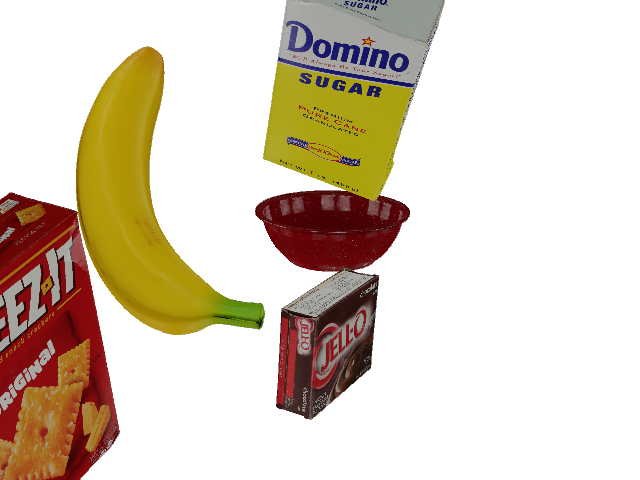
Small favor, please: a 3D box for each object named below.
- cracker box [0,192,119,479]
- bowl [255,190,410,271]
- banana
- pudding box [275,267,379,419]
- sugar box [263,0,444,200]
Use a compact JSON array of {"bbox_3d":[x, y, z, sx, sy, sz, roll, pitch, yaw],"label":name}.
[{"bbox_3d":[-0.223,0.101,0.746,0.072,0.214,0.164,13,36,23],"label":"cracker box"},{"bbox_3d":[0.013,-0.007,1.112,0.162,0.055,0.162,0,17,0],"label":"bowl"},{"bbox_3d":[-0.090,-0.022,0.545,0.069,0.198,0.037,-13,-35,-17],"label":"banana"},{"bbox_3d":[0.007,0.082,0.881,0.039,0.090,0.113,14,23,23],"label":"pudding box"},{"bbox_3d":[0.016,-0.103,0.717,0.093,0.048,0.176,20,-29,4],"label":"sugar box"}]
